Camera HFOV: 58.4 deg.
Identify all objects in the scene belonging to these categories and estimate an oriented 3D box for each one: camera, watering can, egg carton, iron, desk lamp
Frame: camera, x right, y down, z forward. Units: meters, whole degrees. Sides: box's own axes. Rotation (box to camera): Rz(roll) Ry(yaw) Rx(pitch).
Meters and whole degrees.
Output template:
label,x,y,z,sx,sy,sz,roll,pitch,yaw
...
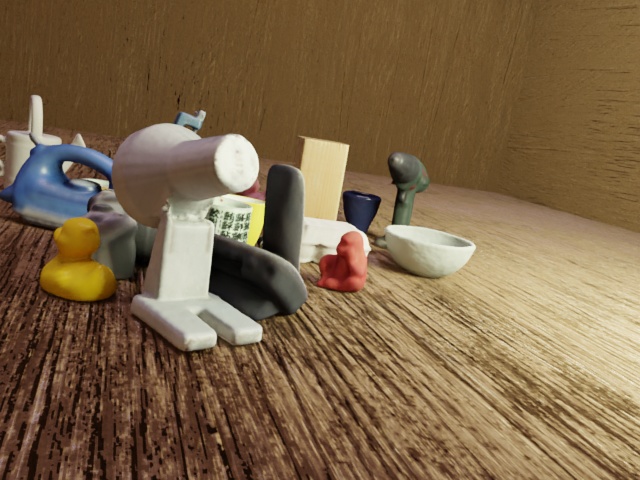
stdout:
label,x,y,z,sx,sy,sz,roll,pitch,yaw
camera,-0.250,-0.010,0.783,0.137,0.101,0.143,8,12,-12
watering can,-0.569,-0.193,1.157,0.100,0.194,0.173,19,15,38
egg carton,0.009,0.004,1.018,0.150,0.069,0.107,6,12,-18
iron,-0.379,-0.087,0.941,0.258,0.141,0.119,12,12,8
desk lamp,-0.140,-0.017,0.627,0.118,0.213,0.202,-1,16,-44

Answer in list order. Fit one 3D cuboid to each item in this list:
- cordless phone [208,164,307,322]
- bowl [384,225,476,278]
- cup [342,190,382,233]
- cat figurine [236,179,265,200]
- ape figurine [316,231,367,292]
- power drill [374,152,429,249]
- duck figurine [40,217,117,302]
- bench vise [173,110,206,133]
label,x,y,z,sx,sy,sz,roll,pitch,yaw
cordless phone,-0.079,-0.007,0.706,0.147,0.185,0.094,16,13,29
bowl,0.196,0.026,1.055,0.167,0.075,0.167,10,12,-2
cup,0.089,-0.066,1.359,0.092,0.095,0.117,8,12,-12
cat figurine,-0.158,-0.114,1.322,0.127,0.118,0.067,19,14,36
ape figurine,0.041,0.030,0.859,0.076,0.092,0.077,2,14,-33
power drill,0.179,-0.085,1.243,0.075,0.208,0.230,14,12,21
duck figurine,-0.276,0.018,0.661,0.104,0.086,0.078,18,14,35
bench vise,-0.324,-0.177,1.225,0.208,0.220,0.121,5,13,-25
